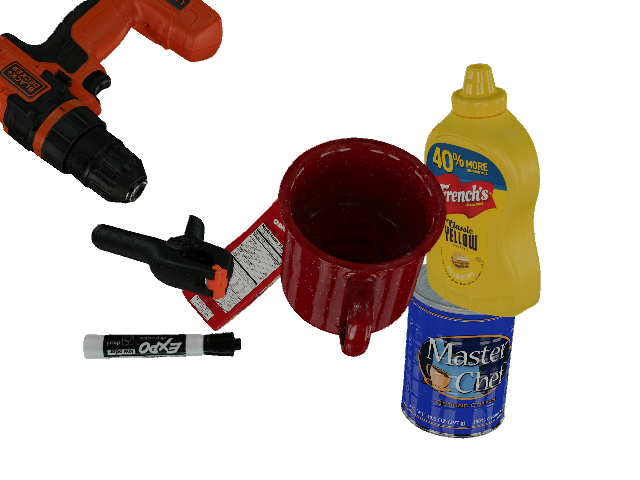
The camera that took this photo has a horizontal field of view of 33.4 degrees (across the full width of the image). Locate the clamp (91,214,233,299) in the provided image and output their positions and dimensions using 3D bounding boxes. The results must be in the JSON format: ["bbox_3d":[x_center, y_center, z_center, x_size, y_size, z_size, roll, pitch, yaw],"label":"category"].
[{"bbox_3d":[-0.130,0.011,1.035,0.120,0.039,0.172,-19,33,-39],"label":"clamp"}]

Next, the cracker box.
[{"bbox_3d":[-0.047,-0.005,1.255,0.214,0.072,0.164,-42,0,29],"label":"cracker box"}]

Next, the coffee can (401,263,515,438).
[{"bbox_3d":[0.132,0.102,1.024,0.103,0.140,0.103,1,25,-1],"label":"coffee can"}]

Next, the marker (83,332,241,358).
[{"bbox_3d":[-0.122,0.081,0.829,0.121,0.020,0.020,-1,0,1],"label":"marker"}]

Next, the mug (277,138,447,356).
[{"bbox_3d":[0.020,0.012,0.608,0.093,0.117,0.081,1,-36,-6],"label":"mug"}]

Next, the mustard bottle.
[{"bbox_3d":[0.124,-0.041,0.823,0.058,0.192,0.096,-23,30,-35],"label":"mustard bottle"}]

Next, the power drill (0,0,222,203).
[{"bbox_3d":[-0.163,-0.131,0.832,0.187,0.184,0.057,-45,-11,-33],"label":"power drill"}]
